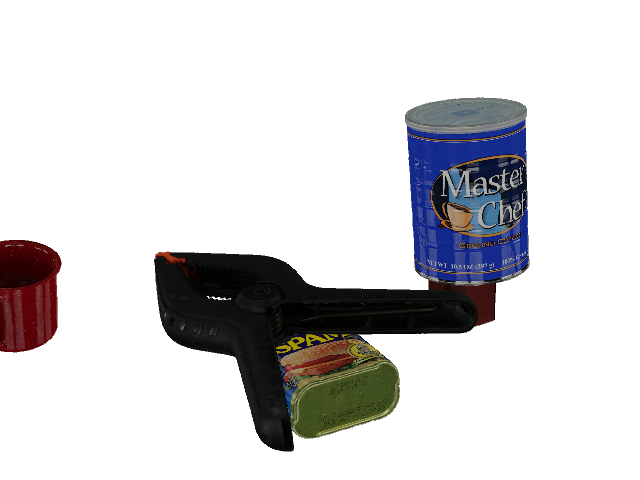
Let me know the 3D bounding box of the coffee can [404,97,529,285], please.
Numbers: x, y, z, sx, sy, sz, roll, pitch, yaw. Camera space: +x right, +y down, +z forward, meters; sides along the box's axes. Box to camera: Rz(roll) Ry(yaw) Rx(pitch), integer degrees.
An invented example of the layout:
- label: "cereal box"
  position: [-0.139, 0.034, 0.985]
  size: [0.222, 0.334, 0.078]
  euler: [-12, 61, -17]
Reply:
- label: "coffee can"
  position: [0.129, -0.044, 0.926]
  size: [0.103, 0.140, 0.103]
  euler: [-5, 19, 1]

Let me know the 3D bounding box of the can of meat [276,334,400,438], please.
- label: "can of meat"
  position: [0.002, 0.112, 0.866]
  size: [0.101, 0.057, 0.084]
  euler: [-13, 26, -25]

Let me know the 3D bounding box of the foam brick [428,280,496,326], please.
- label: "foam brick"
  position: [0.146, 0.045, 1.101]
  size: [0.051, 0.078, 0.053]
  euler: [-14, 21, -41]

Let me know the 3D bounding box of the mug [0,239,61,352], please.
- label: "mug"
  position: [-0.307, 0.063, 1.055]
  size: [0.093, 0.081, 0.117]
  euler: [9, 31, 4]

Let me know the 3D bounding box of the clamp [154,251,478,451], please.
- label: "clamp"
  position: [-0.022, 0.044, 0.645]
  size: [0.164, 0.036, 0.210]
  euler: [-22, 30, -33]
